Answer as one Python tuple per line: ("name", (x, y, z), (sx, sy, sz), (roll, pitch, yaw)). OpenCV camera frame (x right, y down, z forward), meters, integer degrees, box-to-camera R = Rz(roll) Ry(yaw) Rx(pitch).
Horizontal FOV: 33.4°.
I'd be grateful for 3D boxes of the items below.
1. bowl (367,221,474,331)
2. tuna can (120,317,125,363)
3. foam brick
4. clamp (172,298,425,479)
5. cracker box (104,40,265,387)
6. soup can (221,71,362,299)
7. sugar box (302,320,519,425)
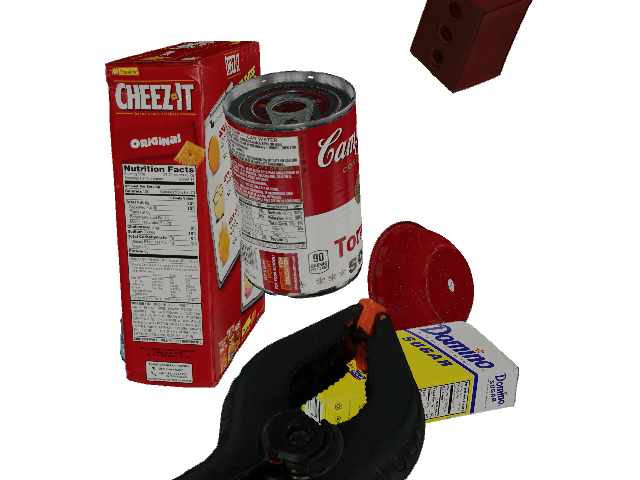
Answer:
("bowl", (0.126, 0.054, 1.210), (0.055, 0.162, 0.161), (-11, -8, 42))
("tuna can", (-0.129, 0.085, 0.916), (0.086, 0.034, 0.086), (4, 15, -1))
("foam brick", (0.107, -0.155, 0.765), (0.051, 0.053, 0.078), (-26, -29, -30))
("clamp", (-0.001, 0.091, 0.392), (0.120, 0.039, 0.171), (26, 50, 18))
("cracker box", (-0.089, -0.026, 0.747), (0.072, 0.214, 0.164), (1, 15, 9))
("soup can", (-0.013, -0.029, 0.560), (0.068, 0.102, 0.068), (-3, 31, 2))
("sugar box", (0.065, 0.113, 0.886), (0.176, 0.048, 0.093), (-10, 26, -22))
